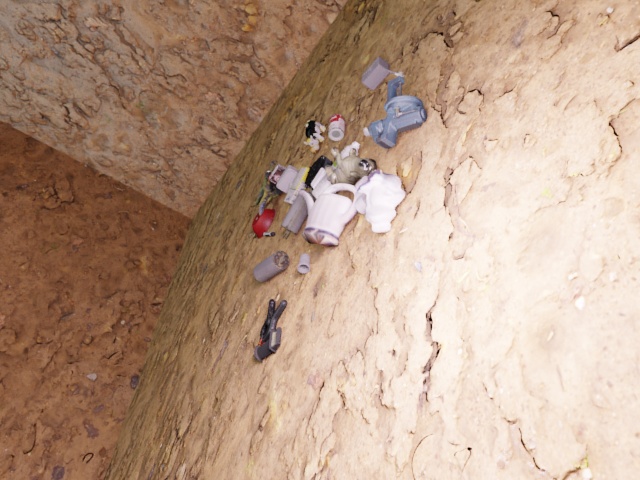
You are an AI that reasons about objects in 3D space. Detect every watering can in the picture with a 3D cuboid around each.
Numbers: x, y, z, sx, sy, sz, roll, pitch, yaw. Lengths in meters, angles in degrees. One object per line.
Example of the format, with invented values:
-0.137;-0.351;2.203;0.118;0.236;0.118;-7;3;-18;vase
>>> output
0.005;-0.087;1.735;0.347;0.103;0.227;3;64;52;watering can

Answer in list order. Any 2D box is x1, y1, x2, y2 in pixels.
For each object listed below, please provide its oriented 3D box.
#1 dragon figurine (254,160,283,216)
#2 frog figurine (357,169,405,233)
-0.260;-0.237;2.550;0.238;0.122;0.419;-45;17;54;dragon figurine
0.182;-0.103;1.442;0.135;0.123;0.161;-32;70;37;frog figurine
